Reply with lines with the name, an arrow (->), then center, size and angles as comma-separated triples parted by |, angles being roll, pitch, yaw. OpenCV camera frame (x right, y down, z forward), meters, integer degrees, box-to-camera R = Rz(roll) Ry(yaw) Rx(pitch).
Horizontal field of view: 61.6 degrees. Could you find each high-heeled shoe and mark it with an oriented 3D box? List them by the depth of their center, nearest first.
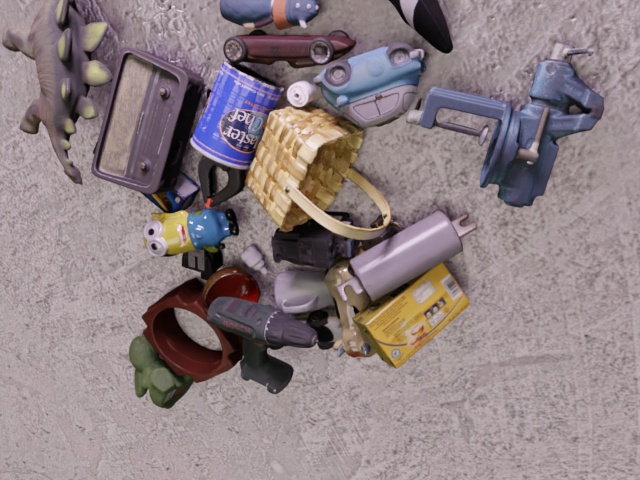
high-heeled shoe -> 0.065, -0.329, 0.742 | 0.145, 0.086, 0.248 | -31, 97, 36

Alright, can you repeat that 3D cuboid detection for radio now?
radio -> -0.296, -0.199, 0.929 | 0.131, 0.073, 0.229 | 22, 106, 7

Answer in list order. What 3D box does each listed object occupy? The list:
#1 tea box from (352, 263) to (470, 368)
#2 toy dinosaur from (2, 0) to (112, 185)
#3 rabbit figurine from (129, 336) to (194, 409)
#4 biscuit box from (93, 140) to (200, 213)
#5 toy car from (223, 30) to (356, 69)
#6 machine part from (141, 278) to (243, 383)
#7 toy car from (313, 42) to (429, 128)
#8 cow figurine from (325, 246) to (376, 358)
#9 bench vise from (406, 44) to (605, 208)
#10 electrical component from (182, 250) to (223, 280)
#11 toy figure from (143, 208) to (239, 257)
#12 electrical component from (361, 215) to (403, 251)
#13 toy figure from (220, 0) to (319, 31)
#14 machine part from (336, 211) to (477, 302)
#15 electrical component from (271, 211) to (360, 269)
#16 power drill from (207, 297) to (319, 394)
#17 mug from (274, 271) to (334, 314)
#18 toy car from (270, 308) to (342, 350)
tea box -> 0.152, 0.119, 0.893 | 0.170, 0.068, 0.098 | -36, 100, -11
toy dinosaur -> -0.443, -0.329, 0.919 | 0.199, 0.105, 0.470 | 1, 101, 36
rabbit figurine -> -0.384, 0.303, 1.273 | 0.170, 0.121, 0.159 | 44, 134, 19
biscuit box -> -0.332, -0.133, 1.026 | 0.203, 0.059, 0.063 | 40, 125, 0
toy car -> -0.047, -0.285, 0.806 | 0.202, 0.089, 0.053 | 8, 117, 18
machine part -> -0.266, 0.195, 1.160 | 0.201, 0.087, 0.201 | -30, 102, 31
toy car -> 0.080, -0.215, 0.772 | 0.162, 0.109, 0.102 | -11, 99, 19
cow figurine -> 0.063, 0.123, 0.956 | 0.086, 0.127, 0.194 | -7, 111, 29
bench vise -> 0.242, -0.165, 0.732 | 0.241, 0.129, 0.223 | 16, 119, 10
electrical component -> -0.239, 0.039, 1.088 | 0.075, 0.048, 0.119 | 18, 120, 14
toy figure -> -0.240, -0.011, 1.002 | 0.180, 0.082, 0.089 | -13, 157, 1
electrical component -> 0.115, 0.008, 0.924 | 0.078, 0.045, 0.102 | -11, 112, 58
toy figure -> -0.072, -0.348, 0.803 | 0.155, 0.058, 0.064 | 10, 126, 13
machine part -> 0.136, 0.025, 0.858 | 0.243, 0.079, 0.079 | -29, 104, 2
electrical component -> -0.002, -0.003, 0.923 | 0.134, 0.115, 0.058 | 6, 121, 22
power drill -> -0.100, 0.202, 1.011 | 0.232, 0.086, 0.207 | 18, 143, 22
mug -> -0.025, 0.098, 0.998 | 0.107, 0.109, 0.080 | -8, 107, 12
toy car -> -0.043, 0.176, 1.073 | 0.202, 0.056, 0.073 | -6, 120, 27
